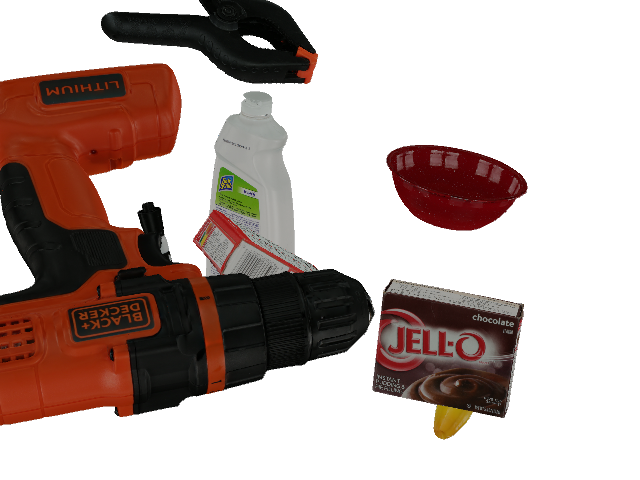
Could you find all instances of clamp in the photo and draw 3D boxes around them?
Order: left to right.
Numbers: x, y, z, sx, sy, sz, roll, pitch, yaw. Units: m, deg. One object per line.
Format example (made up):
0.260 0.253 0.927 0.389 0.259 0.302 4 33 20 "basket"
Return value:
-0.079 -0.185 0.871 0.171 0.120 0.039 21 -26 -4 "clamp"

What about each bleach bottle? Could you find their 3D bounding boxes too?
-0.067 -0.029 1.114 0.103 0.251 0.068 18 28 23 "bleach bottle"

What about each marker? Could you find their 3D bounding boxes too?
-0.128 0.027 0.872 0.020 0.121 0.020 -10 16 3 "marker"

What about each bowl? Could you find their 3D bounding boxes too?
0.149 -0.055 1.212 0.162 0.055 0.162 8 25 -4 "bowl"

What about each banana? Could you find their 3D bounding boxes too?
0.133 0.132 1.107 0.069 0.037 0.198 -25 30 7 "banana"

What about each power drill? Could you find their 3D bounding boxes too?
-0.085 -0.006 0.510 0.184 0.188 0.057 -8 -42 -16 "power drill"

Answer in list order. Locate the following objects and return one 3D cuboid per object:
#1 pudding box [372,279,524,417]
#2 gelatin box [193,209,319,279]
0.103 0.086 0.865 0.113 0.090 0.039 9 22 12 "pudding box"
-0.033 0.020 0.693 0.089 0.030 0.073 31 4 -26 "gelatin box"
